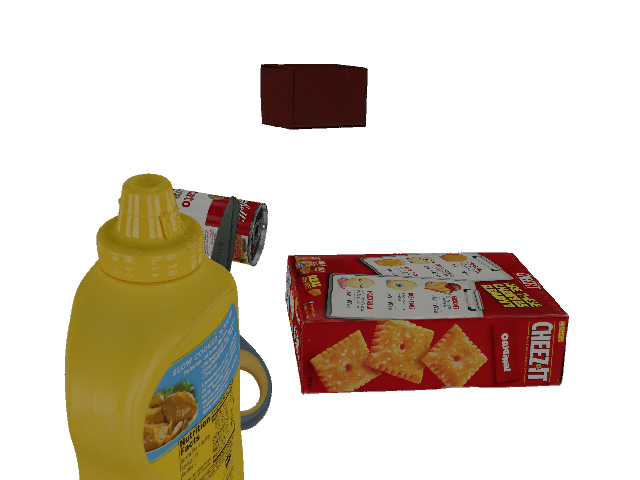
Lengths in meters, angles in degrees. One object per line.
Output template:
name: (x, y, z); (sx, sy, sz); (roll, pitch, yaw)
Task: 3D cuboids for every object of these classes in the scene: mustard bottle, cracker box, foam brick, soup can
mustard bottle: (-0.067, 0.063, 0.445); (0.058, 0.192, 0.096); (13, 30, 21)
cracker box: (0.082, 0.067, 0.913); (0.213, 0.072, 0.164); (0, 18, -6)
foam brick: (-0.005, -0.123, 0.905); (0.078, 0.051, 0.053); (-6, 15, -33)
soup can: (-0.113, -0.015, 1.133); (0.102, 0.068, 0.068); (10, 2, 9)

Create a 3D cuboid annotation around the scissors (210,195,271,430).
scissors: (-0.057, 0.050, 0.716); (0.096, 0.201, 0.016); (20, -42, 9)
